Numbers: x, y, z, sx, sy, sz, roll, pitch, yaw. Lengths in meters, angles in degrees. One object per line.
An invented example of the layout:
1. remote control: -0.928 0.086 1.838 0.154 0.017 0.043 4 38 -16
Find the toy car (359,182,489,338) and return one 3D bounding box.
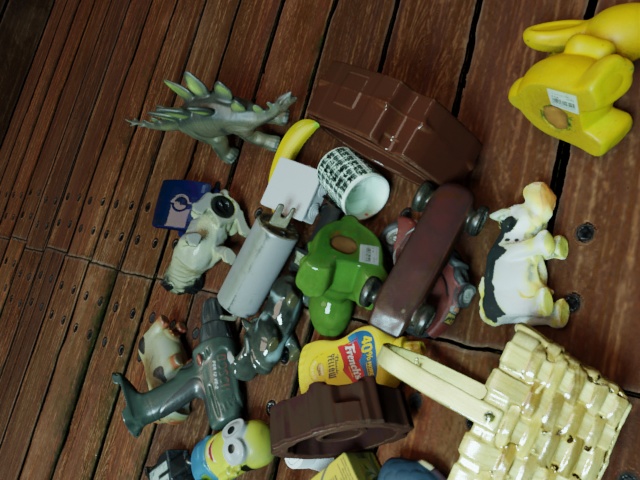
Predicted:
1. toy car: 0.123 0.022 0.636 0.089 0.053 0.202 25 77 20

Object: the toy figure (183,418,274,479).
1. toy figure: -0.141 0.331 0.836 0.180 0.089 0.082 -42 64 34

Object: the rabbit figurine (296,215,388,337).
1. rabbit figurine: 0.016 0.058 0.767 0.159 0.121 0.170 -96 15 -48

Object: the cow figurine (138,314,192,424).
1. cow figurine: -0.291 0.252 0.999 0.127 0.085 0.195 -43 52 14

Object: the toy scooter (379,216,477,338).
1. toy scooter: 0.152 0.029 0.696 0.135 0.075 0.184 -32 50 28

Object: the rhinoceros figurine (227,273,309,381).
1. rhinoceros figurine: -0.081 0.143 0.860 0.112 0.073 0.190 32 96 43

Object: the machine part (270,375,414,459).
1. machine part: 0.024 0.225 0.667 0.179 0.179 0.056 -32 51 29

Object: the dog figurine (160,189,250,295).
1. dog figurine: -0.234 0.006 1.044 0.190 0.121 0.172 -35 24 46

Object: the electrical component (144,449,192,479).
1. electrical component: -0.250 0.400 0.927 0.119 0.047 0.075 -43 50 21

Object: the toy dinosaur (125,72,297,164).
1. toy dinosaur: -0.222 -0.240 1.052 0.472 0.198 0.105 -3 67 45

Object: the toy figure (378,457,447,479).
1. toy figure: 0.139 0.296 0.610 0.155 0.058 0.064 11 97 40

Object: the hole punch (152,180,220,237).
1. hole punch: -0.276 -0.066 1.112 0.116 0.092 0.142 -3 68 38

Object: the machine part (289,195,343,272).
1. machine part: -0.002 -0.003 0.872 0.084 0.039 0.138 24 92 53

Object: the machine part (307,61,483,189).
1. machine part: 0.097 -0.145 0.722 0.201 0.201 0.087 35 99 44

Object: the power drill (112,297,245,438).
1. power drill: -0.236 0.225 0.910 0.086 0.207 0.232 101 148 -57

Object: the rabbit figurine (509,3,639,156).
1. rabbit figurine: 0.319 -0.203 0.629 0.173 0.121 0.163 -48 37 -1

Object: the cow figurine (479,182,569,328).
1. cow figurine: 0.234 0.017 0.631 0.098 0.068 0.167 -12 64 46

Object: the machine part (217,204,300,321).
1. machine part: -0.103 0.044 0.892 0.079 0.079 0.243 51 121 42

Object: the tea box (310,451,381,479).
1. tea box: 0.052 0.359 0.655 0.098 0.068 0.170 -44 48 20
